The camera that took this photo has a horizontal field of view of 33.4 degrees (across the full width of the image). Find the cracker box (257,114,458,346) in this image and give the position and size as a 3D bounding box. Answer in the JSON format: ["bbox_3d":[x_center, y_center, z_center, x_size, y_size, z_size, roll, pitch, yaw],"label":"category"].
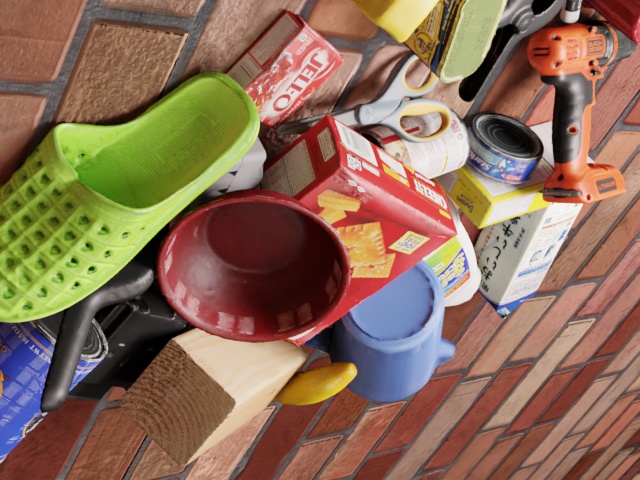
[{"bbox_3d":[-0.007,0.001,0.993,0.214,0.072,0.164,-38,135,26],"label":"cracker box"}]

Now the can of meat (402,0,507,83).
[{"bbox_3d":[0.107,-0.199,0.920,0.057,0.084,0.102,-19,144,-30],"label":"can of meat"}]

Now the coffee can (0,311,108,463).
[{"bbox_3d":[-0.269,0.113,0.923,0.140,0.103,0.102,-45,149,10],"label":"coffee can"}]

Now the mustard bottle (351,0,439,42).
[{"bbox_3d":[0.101,-0.250,0.835,0.058,0.096,0.192,33,107,-29],"label":"mustard bottle"}]

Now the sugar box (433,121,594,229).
[{"bbox_3d":[0.220,-0.075,1.194,0.175,0.093,0.048,-14,143,-34],"label":"sugar box"}]

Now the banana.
[{"bbox_3d":[-0.022,0.155,1.197,0.037,0.198,0.069,39,76,-18],"label":"banana"}]

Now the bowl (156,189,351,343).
[{"bbox_3d":[-0.055,0.012,0.900,0.162,0.055,0.162,0,130,0],"label":"bowl"}]

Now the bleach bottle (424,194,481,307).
[{"bbox_3d":[0.147,0.023,1.279,0.102,0.068,0.250,-38,152,7],"label":"bleach bottle"}]

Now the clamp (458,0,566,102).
[{"bbox_3d":[0.178,-0.216,1.016,0.171,0.039,0.120,-48,154,7],"label":"clamp"}]

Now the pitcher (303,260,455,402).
[{"bbox_3d":[0.063,0.094,1.173,0.149,0.145,0.243,-36,165,-9],"label":"pitcher"}]

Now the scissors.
[{"bbox_3d":[0.047,-0.134,0.978,0.201,0.016,0.096,3,95,-37],"label":"scissors"}]

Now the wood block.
[{"bbox_3d":[-0.100,0.140,1.077,0.091,0.090,0.205,-50,170,16],"label":"wood block"}]

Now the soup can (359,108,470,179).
[{"bbox_3d":[0.091,-0.089,1.065,0.102,0.068,0.068,-21,145,-28],"label":"soup can"}]

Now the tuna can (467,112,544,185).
[{"bbox_3d":[0.195,-0.099,1.143,0.085,0.086,0.034,-12,139,-36],"label":"tuna can"}]

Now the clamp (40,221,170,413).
[{"bbox_3d":[-0.195,0.036,0.869,0.209,0.165,0.036,-31,159,-31],"label":"clamp"}]

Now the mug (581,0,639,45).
[{"bbox_3d":[0.322,-0.259,1.068,0.093,0.081,0.117,-23,146,-24],"label":"mug"}]

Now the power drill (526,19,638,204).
[{"bbox_3d":[0.285,-0.138,1.131,0.184,0.057,0.188,-15,103,-43],"label":"power drill"}]

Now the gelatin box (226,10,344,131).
[{"bbox_3d":[-0.031,-0.142,0.903,0.089,0.030,0.073,-44,150,11],"label":"gelatin box"}]

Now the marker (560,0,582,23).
[{"bbox_3d":[0.255,-0.265,1.051,0.020,0.020,0.121,-28,148,-17],"label":"marker"}]
